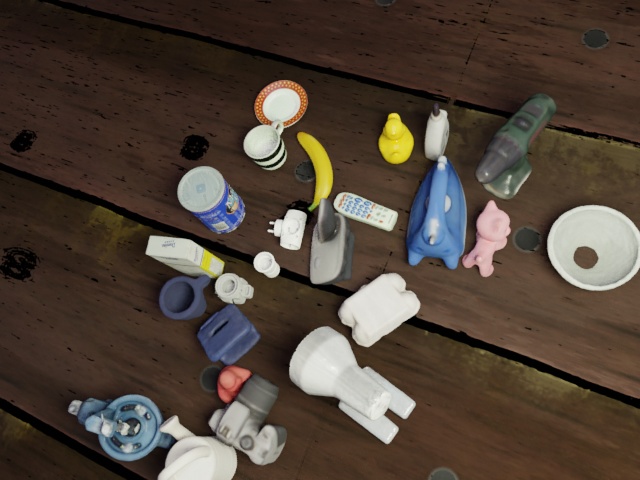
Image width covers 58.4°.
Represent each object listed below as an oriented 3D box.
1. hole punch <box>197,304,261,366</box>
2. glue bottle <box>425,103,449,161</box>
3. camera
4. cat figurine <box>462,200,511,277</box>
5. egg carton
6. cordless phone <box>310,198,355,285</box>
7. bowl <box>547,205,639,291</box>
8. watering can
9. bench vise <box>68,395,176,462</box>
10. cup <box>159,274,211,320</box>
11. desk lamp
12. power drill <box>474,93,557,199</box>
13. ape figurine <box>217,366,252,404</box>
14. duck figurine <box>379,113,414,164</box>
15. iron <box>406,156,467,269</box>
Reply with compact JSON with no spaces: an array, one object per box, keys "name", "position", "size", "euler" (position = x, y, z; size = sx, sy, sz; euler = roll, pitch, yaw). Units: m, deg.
[{"name":"hole punch","position":[-0.195,0.192,1.172],"size":[0.109,0.091,0.101],"euler":[-43,68,-5]},{"name":"glue bottle","position":[0.242,-0.234,1.184],"size":[0.037,0.173,0.078],"euler":[17,76,17]},{"name":"camera","position":[-0.126,0.338,1.102],"size":[0.143,0.101,0.137],"euler":[27,79,19]},{"name":"cat figurine","position":[0.329,-0.006,1.117],"size":[0.067,0.118,0.128],"euler":[23,77,18]},{"name":"egg carton","position":[0.116,0.136,1.138],"size":[0.150,0.069,0.107],"euler":[-36,68,-2]},{"name":"cordless phone","position":[0.010,0.004,1.143],"size":[0.094,0.185,0.147],"euler":[-2,71,11]},{"name":"bowl","position":[0.516,0.022,1.091],"size":[0.167,0.075,0.167],"euler":[-4,71,11]},{"name":"watering can","position":[-0.237,0.408,1.050],"size":[0.172,0.194,0.101],"euler":[30,80,20]},{"name":"bench vise","position":[-0.402,0.357,1.088],"size":[0.207,0.220,0.121],"euler":[-5,70,10]},{"name":"cup","position":[-0.269,0.122,1.210],"size":[0.118,0.095,0.091],"euler":[-40,68,-4]},{"name":"desk lamp","position":[0.061,0.261,1.028],"size":[0.202,0.214,0.118],"euler":[33,81,20]},{"name":"power drill","position":[0.371,-0.164,1.114],"size":[0.075,0.209,0.230],"euler":[34,81,20]},{"name":"ape figurine","position":[-0.174,0.282,1.136],"size":[0.078,0.092,0.076],"euler":[-29,68,1]},{"name":"duck figurine","position":[0.163,-0.225,1.245],"size":[0.077,0.086,0.104],"euler":[-3,71,11]},{"name":"iron","position":[0.237,-0.079,1.149],"size":[0.118,0.142,0.258],"euler":[4,72,13]}]
